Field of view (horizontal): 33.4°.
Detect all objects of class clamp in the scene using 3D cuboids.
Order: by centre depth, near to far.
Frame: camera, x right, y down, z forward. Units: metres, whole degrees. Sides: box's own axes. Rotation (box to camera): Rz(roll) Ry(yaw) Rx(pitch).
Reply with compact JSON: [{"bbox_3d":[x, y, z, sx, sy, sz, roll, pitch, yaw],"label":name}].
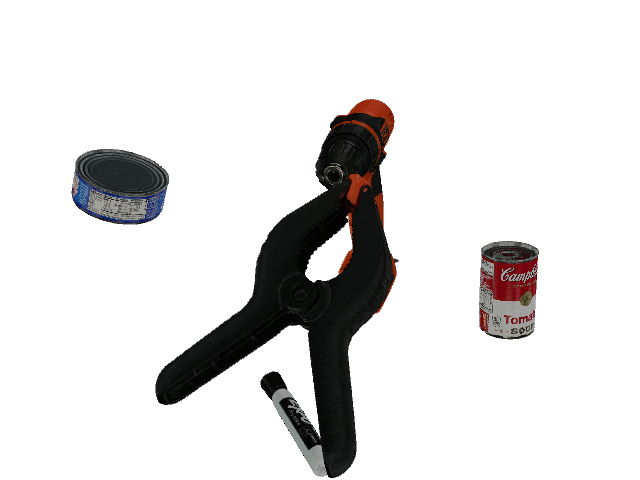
[{"bbox_3d":[-0.002,0.046,0.601,0.120,0.171,0.039,30,-13,16],"label":"clamp"}]

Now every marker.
[{"bbox_3d":[-0.020,0.142,0.844,0.020,0.020,0.121,0,27,-26],"label":"marker"}]

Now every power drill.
[{"bbox_3d":[0.036,-0.028,1.020,0.057,0.188,0.184,5,24,15],"label":"power drill"}]

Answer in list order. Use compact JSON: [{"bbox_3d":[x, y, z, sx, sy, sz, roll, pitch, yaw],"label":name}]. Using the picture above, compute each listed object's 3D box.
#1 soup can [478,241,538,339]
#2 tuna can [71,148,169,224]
[{"bbox_3d":[0.226,0.060,1.286,0.068,0.102,0.068,-1,19,0],"label":"soup can"},{"bbox_3d":[-0.184,-0.049,0.980,0.086,0.034,0.086,13,28,-7],"label":"tuna can"}]
